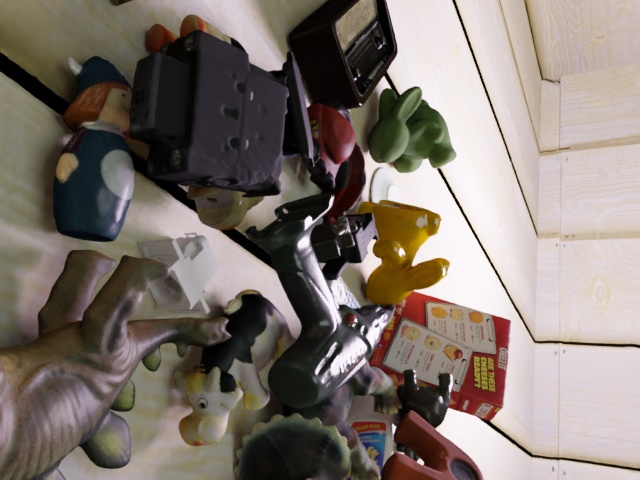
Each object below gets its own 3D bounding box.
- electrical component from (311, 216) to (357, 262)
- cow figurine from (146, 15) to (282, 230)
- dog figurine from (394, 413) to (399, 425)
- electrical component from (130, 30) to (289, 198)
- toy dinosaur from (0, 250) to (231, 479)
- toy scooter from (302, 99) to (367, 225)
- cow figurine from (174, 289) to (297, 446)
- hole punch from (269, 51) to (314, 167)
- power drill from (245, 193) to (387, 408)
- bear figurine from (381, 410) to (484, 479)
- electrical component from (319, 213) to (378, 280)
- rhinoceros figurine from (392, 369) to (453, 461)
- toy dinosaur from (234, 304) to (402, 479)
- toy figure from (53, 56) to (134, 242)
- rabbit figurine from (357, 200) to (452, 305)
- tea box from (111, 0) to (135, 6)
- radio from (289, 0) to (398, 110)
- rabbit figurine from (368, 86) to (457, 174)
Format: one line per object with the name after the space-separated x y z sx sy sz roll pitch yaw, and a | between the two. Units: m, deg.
-0.003 -0.002 0.688 0.078 0.102 0.045 -90 166 -62 | electrical component
-0.102 -0.107 0.536 0.127 0.086 0.194 -1 87 -54 | cow figurine
0.177 0.270 0.990 0.190 0.121 0.172 -57 134 -25 | dog figurine
-0.090 -0.100 0.445 0.134 0.058 0.115 8 81 -48 | electrical component
-0.217 0.106 0.297 0.471 0.105 0.198 -3 93 -56 | toy dinosaur
0.015 -0.094 0.745 0.183 0.075 0.135 61 40 -45 | toy scooter
-0.090 0.122 0.546 0.167 0.068 0.098 -47 122 -55 | cow figurine
-0.057 -0.144 0.627 0.116 0.092 0.142 -67 144 -76 | hole punch
0.002 0.057 0.598 0.232 0.086 0.207 -39 121 -56 | power drill
0.110 0.329 0.647 0.195 0.132 0.120 -64 171 27 | bear figurine
0.028 0.007 0.758 0.119 0.075 0.047 -44 126 -49 | electrical component
0.149 0.264 0.785 0.190 0.073 0.112 90 5 -51 | rhinoceros figurine
0.014 0.193 0.684 0.192 0.131 0.405 62 33 -38 | toy dinosaur
-0.175 -0.076 0.431 0.064 0.058 0.154 127 -33 -75 | toy figure
0.133 0.028 0.885 0.122 0.163 0.173 -11 116 -69 | rabbit figurine
-0.128 -0.290 0.487 0.068 0.098 0.170 62 36 -37 | tea box
0.046 -0.294 0.812 0.230 0.073 0.131 -58 135 -44 | radio
0.155 -0.190 0.955 0.170 0.121 0.159 -19 110 -44 | rabbit figurine
